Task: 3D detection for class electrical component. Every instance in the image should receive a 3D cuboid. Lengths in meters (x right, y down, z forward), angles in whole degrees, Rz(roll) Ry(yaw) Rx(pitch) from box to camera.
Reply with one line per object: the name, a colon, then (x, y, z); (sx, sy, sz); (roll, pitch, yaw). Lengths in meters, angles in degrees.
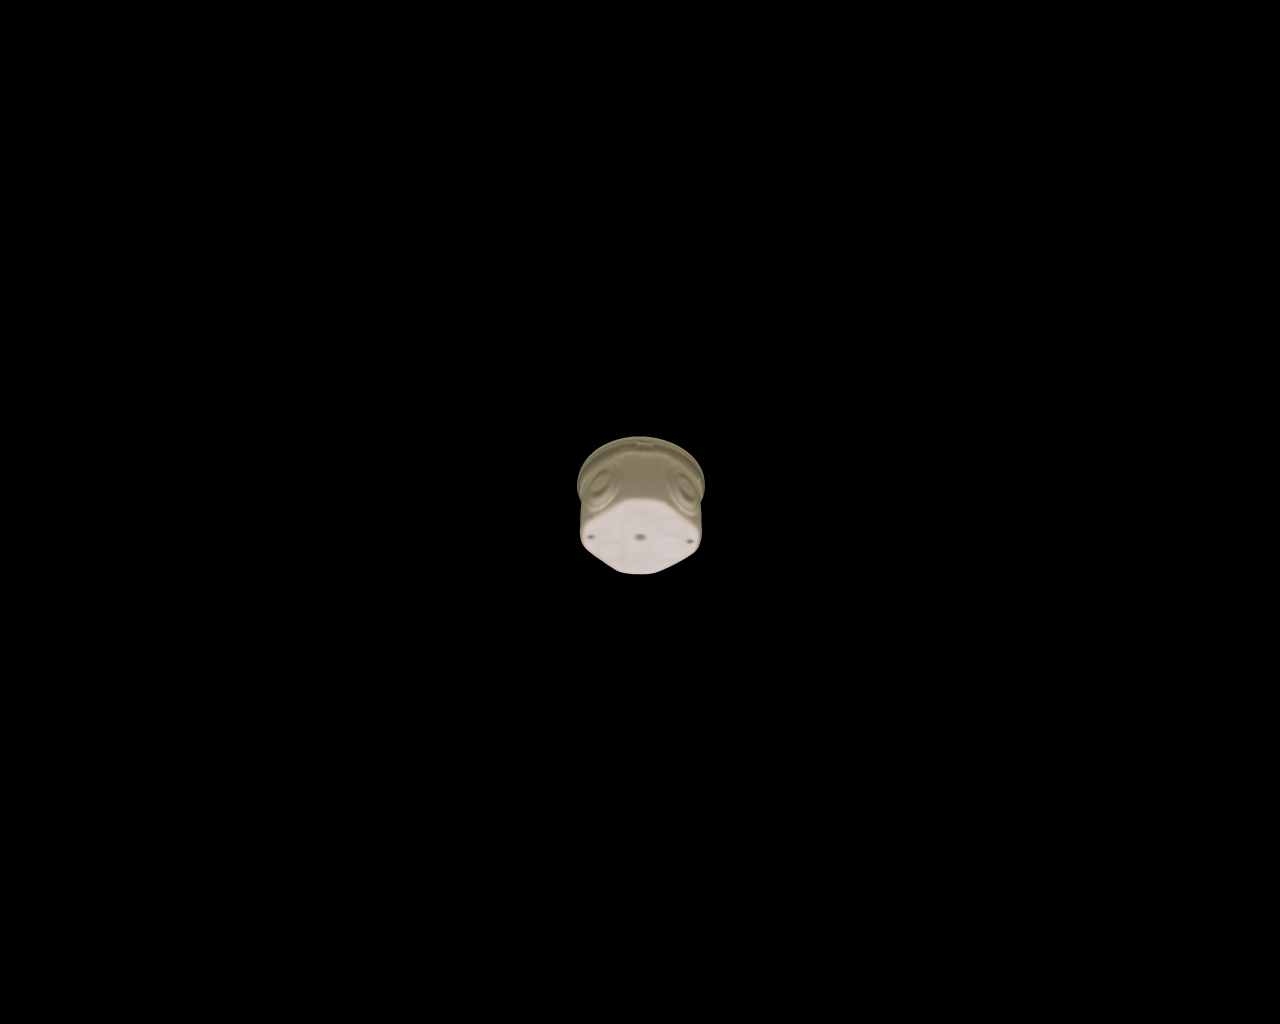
electrical component: (0.001, -0.003, 0.650); (0.080, 0.051, 0.080); (0, -42, 0)
